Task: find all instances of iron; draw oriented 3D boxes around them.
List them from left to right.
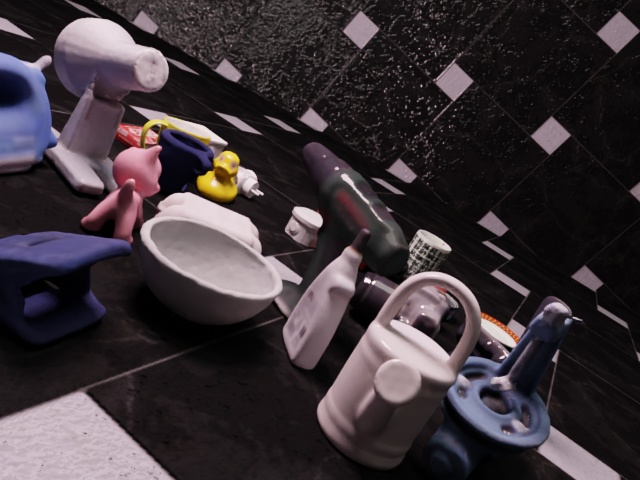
[{"bbox_3d":[-0.412,-0.161,0.667,0.118,0.141,0.258,30,16,4],"label":"iron"}]

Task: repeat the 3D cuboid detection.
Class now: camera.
[{"bbox_3d":[0.124,0.096,0.886,0.136,0.101,0.143,31,16,5],"label":"camera"}]

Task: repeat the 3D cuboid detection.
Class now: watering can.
[{"bbox_3d":[0.085,0.123,0.560,0.101,0.194,0.173,27,16,-10],"label":"watering can"}]

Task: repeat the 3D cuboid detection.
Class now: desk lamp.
[{"bbox_3d":[-0.307,-0.197,0.829,0.202,0.213,0.118,40,19,33],"label":"desk lamp"}]

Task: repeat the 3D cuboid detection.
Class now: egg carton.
[{"bbox_3d":[-0.151,-0.005,0.774,0.151,0.069,0.107,24,17,-20],"label":"egg carton"}]

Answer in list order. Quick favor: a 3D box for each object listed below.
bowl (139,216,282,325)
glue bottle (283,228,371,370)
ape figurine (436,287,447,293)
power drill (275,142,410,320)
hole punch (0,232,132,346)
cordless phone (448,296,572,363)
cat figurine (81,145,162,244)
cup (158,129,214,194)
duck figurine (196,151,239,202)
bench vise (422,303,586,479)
[{"bbox_3d":[-0.131,0.045,0.643,0.167,0.074,0.167,27,16,-8],"label":"bowl"},{"bbox_3d":[0.013,0.062,0.663,0.037,0.173,0.078,23,17,-21],"label":"glue bottle"},{"bbox_3d":[0.197,0.101,1.011,0.077,0.092,0.076,31,16,6],"label":"ape figurine"},{"bbox_3d":[0.007,0.003,0.769,0.076,0.208,0.228,10,25,-49],"label":"power drill"},{"bbox_3d":[-0.237,0.023,0.496,0.101,0.091,0.109,32,16,8],"label":"hole punch"},{"bbox_3d":[0.283,0.148,0.848,0.094,0.185,0.147,18,19,-36],"label":"cordless phone"},{"bbox_3d":[-0.240,-0.071,0.731,0.067,0.117,0.127,25,16,-16],"label":"cat figurine"},{"bbox_3d":[-0.225,-0.115,0.938,0.117,0.095,0.092,41,19,35],"label":"cup"},{"bbox_3d":[-0.178,-0.124,1.063,0.077,0.086,0.104,28,16,-4],"label":"duck figurine"},{"bbox_3d":[0.205,0.151,0.638,0.121,0.219,0.208,32,16,10],"label":"bench vise"}]
